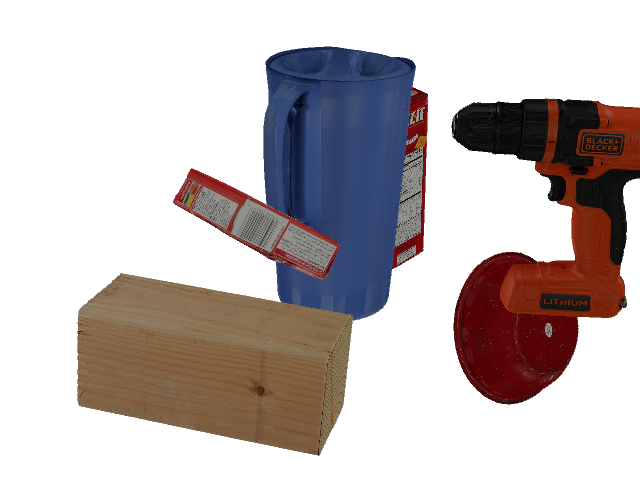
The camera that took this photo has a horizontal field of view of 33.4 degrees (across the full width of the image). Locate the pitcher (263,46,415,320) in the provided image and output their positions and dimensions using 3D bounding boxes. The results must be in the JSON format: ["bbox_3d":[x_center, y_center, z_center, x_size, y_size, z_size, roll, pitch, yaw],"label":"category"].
[{"bbox_3d":[0.009,-0.049,0.980,0.149,0.243,0.145,-4,23,-13],"label":"pitcher"}]

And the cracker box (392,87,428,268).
[{"bbox_3d":[0.041,-0.091,1.244,0.072,0.214,0.164,-30,44,-33],"label":"cracker box"}]

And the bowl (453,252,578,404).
[{"bbox_3d":[0.216,0.092,1.109,0.161,0.162,0.055,0,-2,-34],"label":"bowl"}]

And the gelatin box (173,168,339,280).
[{"bbox_3d":[-0.041,-0.010,0.701,0.089,0.030,0.073,27,0,-40],"label":"gelatin box"}]

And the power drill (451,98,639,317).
[{"bbox_3d":[0.197,-0.028,0.898,0.184,0.188,0.057,4,28,5],"label":"power drill"}]

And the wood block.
[{"bbox_3d":[-0.087,0.099,0.879,0.206,0.091,0.090,10,21,12],"label":"wood block"}]
